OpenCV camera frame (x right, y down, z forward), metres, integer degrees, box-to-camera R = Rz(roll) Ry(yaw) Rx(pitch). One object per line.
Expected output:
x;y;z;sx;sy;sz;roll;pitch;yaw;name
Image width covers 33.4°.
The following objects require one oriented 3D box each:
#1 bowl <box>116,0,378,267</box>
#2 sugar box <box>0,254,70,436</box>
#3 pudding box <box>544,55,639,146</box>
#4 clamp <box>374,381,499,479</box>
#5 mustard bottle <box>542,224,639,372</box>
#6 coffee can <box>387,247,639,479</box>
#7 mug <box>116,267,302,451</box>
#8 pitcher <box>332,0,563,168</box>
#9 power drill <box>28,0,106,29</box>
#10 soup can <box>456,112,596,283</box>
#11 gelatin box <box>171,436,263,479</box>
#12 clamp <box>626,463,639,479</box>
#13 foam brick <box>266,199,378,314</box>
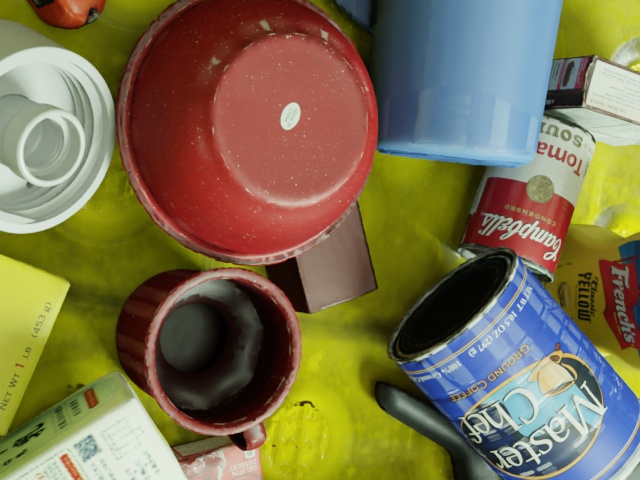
-0.026;-0.064;0.584;0.161;0.055;0.162;-2;94;-27;bowl
-0.231;0.030;0.554;0.176;0.048;0.093;25;82;-27;sugar box
0.199;-0.094;0.741;0.113;0.090;0.039;11;89;-27;pudding box
0.108;0.139;0.738;0.120;0.039;0.171;-22;96;-17;clamp
0.216;0.040;0.700;0.058;0.192;0.096;0;92;-27;mustard bottle
0.126;0.089;0.673;0.102;0.103;0.140;-45;101;-18;coffee can
-0.064;0.070;0.621;0.093;0.082;0.117;-32;106;-22;mug
0.083;-0.172;0.667;0.144;0.149;0.243;3;95;-42;pitcher
-0.108;-0.221;0.595;0.187;0.057;0.184;-40;109;-19;power drill
0.141;-0.029;0.728;0.068;0.069;0.102;24;81;-26;soup can
-0.076;0.162;0.649;0.089;0.030;0.073;-9;97;-26;gelatin box
0.196;0.237;0.789;0.164;0.036;0.210;30;81;-23;clamp
-0.004;0.001;0.664;0.051;0.053;0.078;-18;102;-25;foam brick
